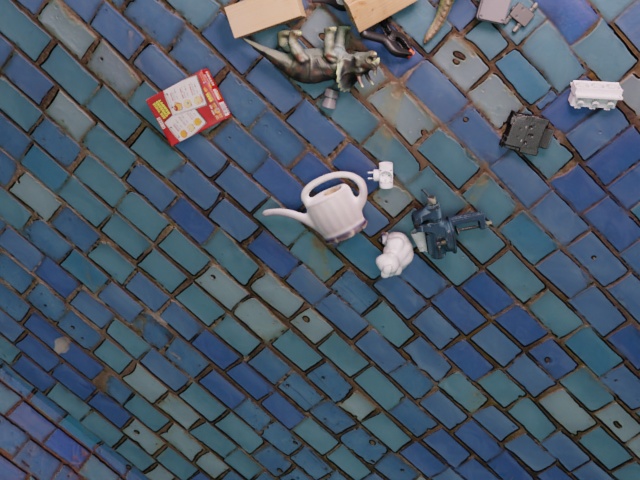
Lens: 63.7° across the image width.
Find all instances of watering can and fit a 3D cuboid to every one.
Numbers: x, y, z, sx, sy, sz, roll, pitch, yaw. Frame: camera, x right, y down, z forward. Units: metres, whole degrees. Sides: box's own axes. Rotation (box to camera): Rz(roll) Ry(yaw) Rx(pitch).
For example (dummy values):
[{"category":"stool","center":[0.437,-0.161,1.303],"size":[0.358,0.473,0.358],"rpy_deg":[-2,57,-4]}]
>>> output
[{"category":"watering can","center":[0.005,-0.084,1.663],"size":[0.345,0.106,0.222],"rpy_deg":[-25,105,15]}]

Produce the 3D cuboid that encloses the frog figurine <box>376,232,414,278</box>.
[{"category":"frog figurine","center":[0.241,0.053,1.648],"size":[0.123,0.162,0.135],"rpy_deg":[8,112,4]}]

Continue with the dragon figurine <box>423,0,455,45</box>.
[{"category":"dragon figurine","center":[0.377,-0.696,1.319],"size":[0.122,0.247,0.404],"rpy_deg":[19,110,-5]}]
